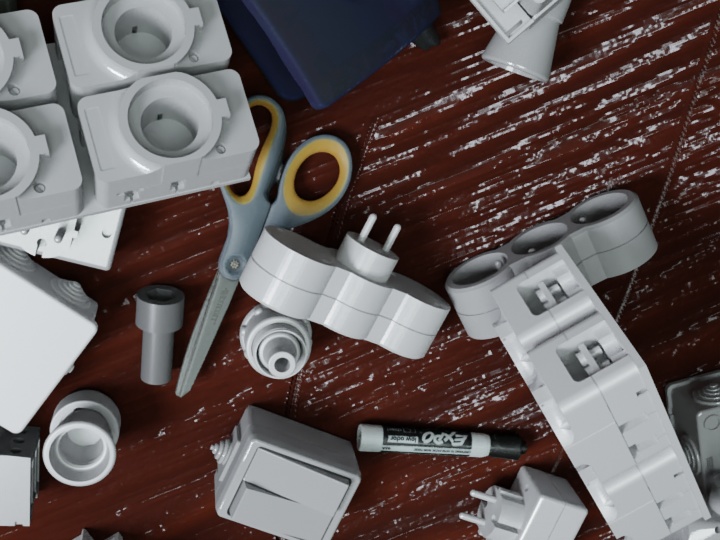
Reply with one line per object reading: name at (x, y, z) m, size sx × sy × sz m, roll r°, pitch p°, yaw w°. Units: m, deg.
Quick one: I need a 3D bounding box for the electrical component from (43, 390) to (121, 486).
electrical component at (-0.178, 0.107, 0.693) m, size 0.045 × 0.055 × 0.045 m, roll -3°, pitch 108°, yaw -8°

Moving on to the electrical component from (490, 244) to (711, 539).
electrical component at (0.149, 0.088, 0.676) m, size 0.060 × 0.105 × 0.186 m, roll -30°, pitch 134°, yaw 5°

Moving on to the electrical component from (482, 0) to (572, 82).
electrical component at (0.107, -0.154, 0.663) m, size 0.044 × 0.044 × 0.065 m, roll 18°, pitch 99°, yaw -14°

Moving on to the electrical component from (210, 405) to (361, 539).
electrical component at (-0.055, 0.138, 0.719) m, size 0.096 × 0.061 × 0.061 m, roll 23°, pitch 103°, yaw -15°

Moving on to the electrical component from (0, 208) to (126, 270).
electrical component at (-0.184, -0.030, 0.638) m, size 0.083 × 0.075 × 0.047 m, roll 14°, pitch 105°, yaw -13°

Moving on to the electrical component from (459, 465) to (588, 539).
electrical component at (0.108, 0.176, 0.763) m, size 0.077 × 0.047 × 0.065 m, roll 20°, pitch 103°, yaw -15°

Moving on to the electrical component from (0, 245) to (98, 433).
electrical component at (-0.222, 0.037, 0.668) m, size 0.100 × 0.048 × 0.099 m, roll 36°, pitch 99°, yaw -17°

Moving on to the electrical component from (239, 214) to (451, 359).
electrical component at (0.000, 0.000, 0.678) m, size 0.138 × 0.052 × 0.073 m, roll 21°, pitch 103°, yaw -29°

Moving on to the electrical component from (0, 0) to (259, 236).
electrical component at (-0.160, -0.088, 0.590) m, size 0.186 × 0.060 × 0.105 m, roll -14°, pitch 80°, yaw -16°

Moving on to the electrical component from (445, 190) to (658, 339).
electrical component at (0.132, 0.010, 0.711) m, size 0.138 × 0.052 × 0.073 m, roll -27°, pitch 109°, yaw 1°

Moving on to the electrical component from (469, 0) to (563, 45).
electrical component at (0.076, -0.202, 0.610) m, size 0.079 × 0.063 × 0.121 m, roll -40°, pitch 89°, yaw 5°

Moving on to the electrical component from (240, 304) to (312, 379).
electrical component at (-0.052, 0.050, 0.691) m, size 0.048 × 0.062 × 0.048 m, roll -2°, pitch 107°, yaw -8°

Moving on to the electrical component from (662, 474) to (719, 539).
electrical component at (0.255, 0.165, 0.732) m, size 0.077 × 0.043 × 0.079 m, roll 5°, pitch 110°, yaw -8°

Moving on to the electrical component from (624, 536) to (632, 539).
electrical component at (0.228, 0.223, 0.789) m, size 0.062 × 0.061 × 0.096 m, roll 2°, pitch 107°, yaw -9°

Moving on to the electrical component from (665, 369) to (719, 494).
electrical component at (0.274, 0.119, 0.770) m, size 0.100 × 0.048 × 0.099 m, roll -14°, pitch 109°, yaw -5°

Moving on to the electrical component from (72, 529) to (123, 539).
electrical component at (-0.184, 0.234, 0.698) m, size 0.079 × 0.121 × 0.063 m, roll -30°, pitch 112°, yaw 1°
